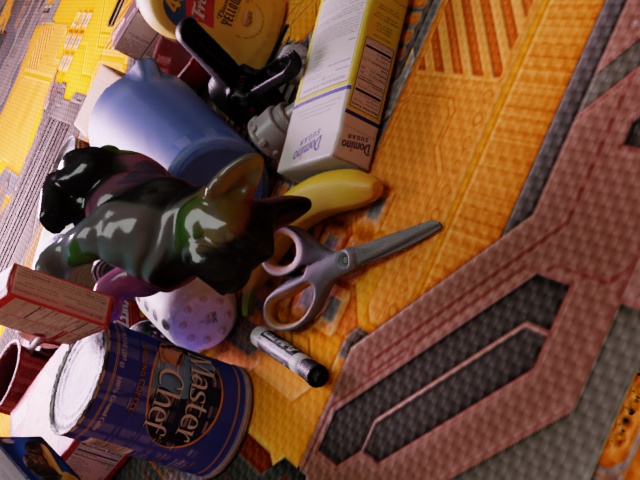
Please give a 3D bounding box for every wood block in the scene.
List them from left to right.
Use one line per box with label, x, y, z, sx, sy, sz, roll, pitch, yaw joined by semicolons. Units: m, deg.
wood block;-0.222;-0.141;1.297;0.091;0.090;0.206;-63;29;6

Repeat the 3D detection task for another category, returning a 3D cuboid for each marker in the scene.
marker;-0.025;0.094;0.865;0.121;0.020;0.020;23;89;62

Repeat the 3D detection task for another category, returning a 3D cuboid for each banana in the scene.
banana;-0.016;-0.012;0.916;0.198;0.037;0.070;-45;61;38

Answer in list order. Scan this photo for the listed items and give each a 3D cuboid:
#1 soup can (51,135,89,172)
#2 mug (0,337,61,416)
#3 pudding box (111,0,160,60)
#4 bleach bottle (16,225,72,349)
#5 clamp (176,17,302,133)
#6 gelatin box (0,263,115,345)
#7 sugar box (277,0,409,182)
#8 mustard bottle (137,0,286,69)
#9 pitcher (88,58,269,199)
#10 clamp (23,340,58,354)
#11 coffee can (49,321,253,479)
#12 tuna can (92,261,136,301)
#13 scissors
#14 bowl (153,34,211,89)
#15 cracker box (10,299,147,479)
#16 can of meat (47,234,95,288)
soup can;-0.273;-0.078;1.322;0.069;0.102;0.068;-39;39;40
mug;-0.334;0.164;1.266;0.117;0.081;0.093;-59;29;13
pudding box;-0.199;-0.273;1.355;0.114;0.089;0.039;-49;34;28
bleach bottle;-0.310;0.006;1.338;0.103;0.068;0.251;-17;54;32
clamp;-0.082;-0.155;1.029;0.039;0.120;0.171;-62;-2;-21
gelatin box;-0.220;0.053;0.853;0.073;0.089;0.030;-26;51;49
sugar box;0.021;-0.139;0.933;0.094;0.048;0.176;-9;65;57
mustard bottle;-0.133;-0.254;1.123;0.058;0.191;0.096;7;76;61
pitcher;-0.143;-0.075;1.095;0.145;0.149;0.243;-49;33;0
clamp;-0.348;0.087;1.394;0.165;0.036;0.210;-41;36;35
coffee can;-0.143;0.135;0.905;0.103;0.140;0.103;-39;38;40
tuna can;-0.197;0.028;1.134;0.086;0.086;0.033;-38;37;41
scissors;0.012;0.003;0.847;0.202;0.016;0.096;-42;61;38
bowl;-0.138;-0.238;1.263;0.162;0.055;0.162;-39;39;40
cracker box;-0.254;0.183;1.129;0.214;0.072;0.164;-50;33;26
can of meat;-0.263;0.034;1.224;0.084;0.102;0.057;22;89;64
